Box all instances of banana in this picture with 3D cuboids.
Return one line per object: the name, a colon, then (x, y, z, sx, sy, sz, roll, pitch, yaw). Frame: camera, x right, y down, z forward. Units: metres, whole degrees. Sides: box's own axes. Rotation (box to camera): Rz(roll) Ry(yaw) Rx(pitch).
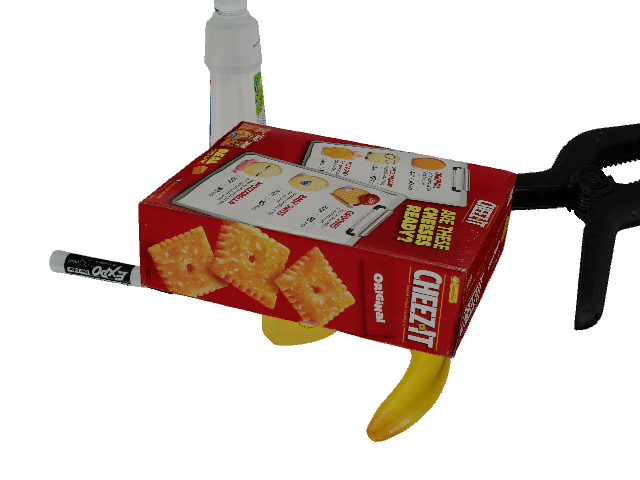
banana: (0.088, 0.126, 1.004, 0.070, 0.037, 0.197, -22, 18, 18)

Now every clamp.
clamp: (0.204, -0.026, 0.792, 0.209, 0.036, 0.165, -26, 53, -20)

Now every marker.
marker: (-0.170, 0.026, 0.886, 0.121, 0.020, 0.020, 9, 3, 21)

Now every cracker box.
cracker box: (0.009, -0.007, 0.721, 0.214, 0.072, 0.164, 13, 28, 16)

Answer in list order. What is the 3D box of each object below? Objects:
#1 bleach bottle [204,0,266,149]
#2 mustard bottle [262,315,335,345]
bleach bottle: (-0.083, -0.128, 1.062, 0.068, 0.251, 0.102, -1, 29, 0)
mustard bottle: (-0.019, 0.026, 1.247, 0.096, 0.192, 0.058, -10, 28, -24)
